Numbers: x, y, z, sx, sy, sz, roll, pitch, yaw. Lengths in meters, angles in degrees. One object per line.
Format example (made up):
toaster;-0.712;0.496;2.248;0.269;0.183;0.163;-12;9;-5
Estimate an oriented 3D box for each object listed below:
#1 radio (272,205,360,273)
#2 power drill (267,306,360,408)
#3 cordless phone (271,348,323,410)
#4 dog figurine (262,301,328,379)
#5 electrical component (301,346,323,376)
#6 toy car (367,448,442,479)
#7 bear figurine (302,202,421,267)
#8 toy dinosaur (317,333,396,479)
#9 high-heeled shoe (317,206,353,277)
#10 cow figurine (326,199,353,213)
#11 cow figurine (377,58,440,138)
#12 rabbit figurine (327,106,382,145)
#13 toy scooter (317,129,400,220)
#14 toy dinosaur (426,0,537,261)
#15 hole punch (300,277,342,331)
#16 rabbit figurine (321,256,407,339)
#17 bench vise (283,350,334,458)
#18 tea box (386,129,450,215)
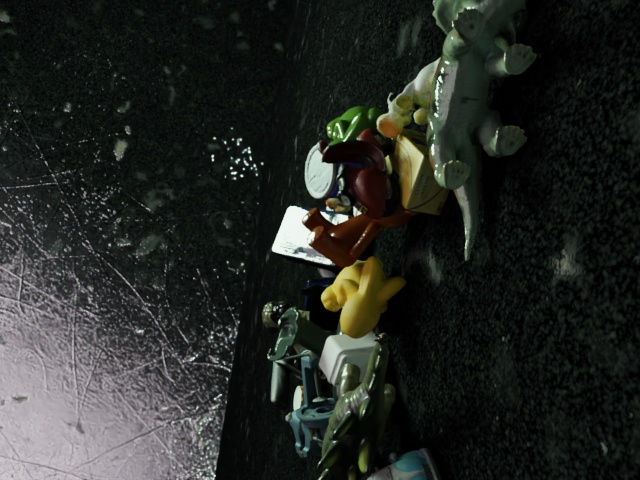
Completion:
radio;-0.003;-0.004;1.270;0.230;0.073;0.131;11;80;44
power drill;0.005;0.236;1.060;0.086;0.207;0.232;-31;38;58
cordless phone;-0.058;0.349;1.315;0.089;0.146;0.184;-41;24;24
dog figurine;-0.053;0.240;1.298;0.121;0.190;0.172;130;145;-63
electrical component;-0.007;0.246;1.225;0.075;0.119;0.048;-33;12;10
toy car;0.109;0.378;0.778;0.109;0.103;0.161;-101;27;-55
bear figurine;0.080;-0.042;0.987;0.196;0.132;0.120;-43;27;16
toy dinosaur;0.060;0.303;0.872;0.198;0.105;0.470;-60;-19;-61
high-heeled shoe;0.058;0.010;1.315;0.145;0.086;0.249;-36;57;27
cow figurine;0.057;-0.165;1.306;0.127;0.085;0.195;-30;53;15
cow figurine;0.167;-0.244;0.908;0.167;0.068;0.098;-30;28;37
rabbit figurine;0.074;-0.208;1.183;0.159;0.121;0.170;-21;28;53
toy scooter;0.062;-0.120;0.923;0.075;0.135;0.184;120;152;-57
toy dinosaur;0.205;-0.191;0.754;0.192;0.131;0.404;-86;5;-72
hole punch;0.023;0.132;1.209;0.092;0.142;0.115;-106;17;-67
rabbit figurine;0.087;0.113;0.996;0.162;0.122;0.173;-48;7;24
bench vise;-0.009;0.351;1.163;0.224;0.129;0.240;176;85;-67
tea box;0.166;-0.123;0.930;0.170;0.068;0.098;-112;34;-62
